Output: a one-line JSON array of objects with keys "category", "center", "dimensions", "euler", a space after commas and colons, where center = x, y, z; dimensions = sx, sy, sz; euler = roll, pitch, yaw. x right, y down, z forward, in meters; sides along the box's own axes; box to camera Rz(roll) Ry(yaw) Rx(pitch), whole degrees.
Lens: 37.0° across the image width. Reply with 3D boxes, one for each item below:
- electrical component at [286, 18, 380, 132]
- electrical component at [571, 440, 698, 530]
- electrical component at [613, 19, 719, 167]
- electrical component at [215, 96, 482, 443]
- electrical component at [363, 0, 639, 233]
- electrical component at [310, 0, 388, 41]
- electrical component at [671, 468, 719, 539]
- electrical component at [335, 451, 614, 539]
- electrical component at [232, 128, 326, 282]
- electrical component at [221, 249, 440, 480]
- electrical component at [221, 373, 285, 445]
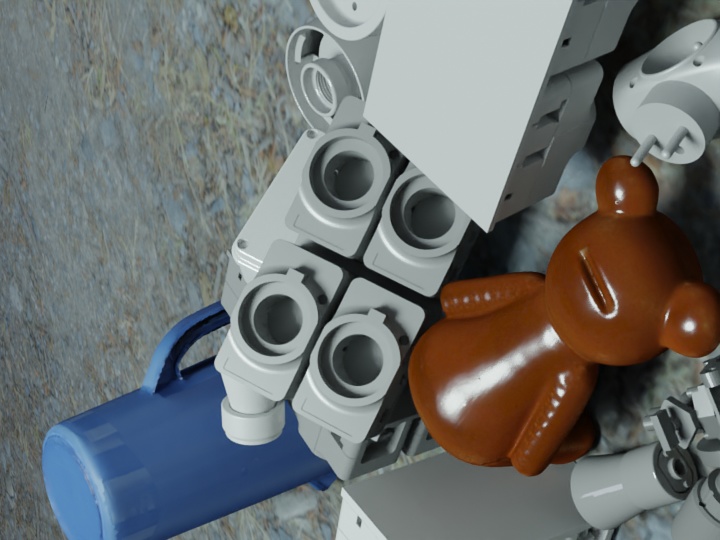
[{"category": "electrical component", "center": [-0.006, -0.139, 0.764], "dimensions": [0.099, 0.064, 0.099], "euler": [38, 144, 35]}, {"category": "electrical component", "center": [0.157, 0.119, 0.610], "dimensions": [0.065, 0.044, 0.044], "euler": [-36, 71, 50]}, {"category": "electrical component", "center": [0.154, -0.078, 0.510], "dimensions": [0.044, 0.079, 0.077], "euler": [48, 153, -18]}, {"category": "electrical component", "center": [0.000, 0.000, 0.663], "dimensions": [0.105, 0.060, 0.186], "euler": [26, 91, 12]}, {"category": "electrical component", "center": [0.073, -0.126, 0.534], "dimensions": [0.105, 0.060, 0.186], "euler": [46, 144, 27]}, {"category": "electrical component", "center": [0.015, -0.204, 0.689], "dimensions": [0.108, 0.060, 0.108], "euler": [27, 123, 50]}, {"category": "electrical component", "center": [0.192, 0.122, 0.557], "dimensions": [0.040, 0.040, 0.078], "euler": [49, 138, 36]}, {"category": "electrical component", "center": [0.070, 0.161, 0.655], "dimensions": [0.089, 0.150, 0.061], "euler": [42, 133, 43]}, {"category": "electrical component", "center": [-0.029, -0.033, 0.749], "dimensions": [0.078, 0.113, 0.057], "euler": [27, 162, 11]}, {"category": "electrical component", "center": [-0.013, 0.056, 0.785], "dimensions": [0.186, 0.105, 0.060], "euler": [51, 140, 34]}, {"category": "electrical component", "center": [-0.075, 0.087, 0.749], "dimensions": [0.045, 0.045, 0.055], "euler": [29, 126, 49]}]
